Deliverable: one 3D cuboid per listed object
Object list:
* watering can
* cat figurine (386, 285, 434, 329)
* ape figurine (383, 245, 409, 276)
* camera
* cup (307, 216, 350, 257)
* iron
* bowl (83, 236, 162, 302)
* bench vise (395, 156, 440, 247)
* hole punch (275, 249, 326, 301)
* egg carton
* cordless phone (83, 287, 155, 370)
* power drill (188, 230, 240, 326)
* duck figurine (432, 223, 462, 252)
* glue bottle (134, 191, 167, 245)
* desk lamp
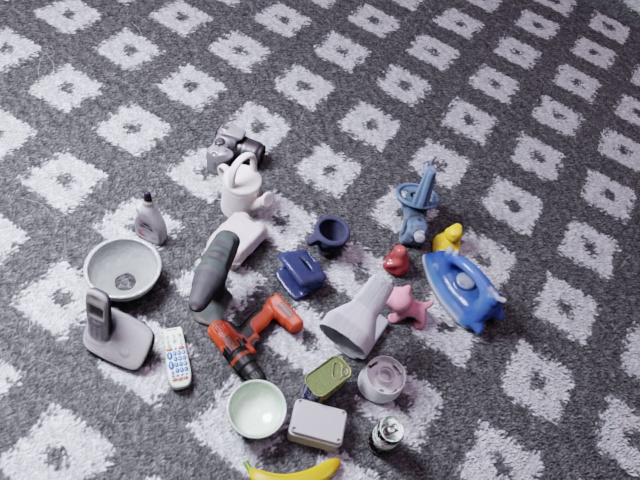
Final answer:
[{"bbox_3d":[-0.189,-0.140,1.444,0.173,0.194,0.101,21,53,3],"label":"watering can"},{"bbox_3d":[0.209,0.152,1.370,0.128,0.118,0.067,10,53,-5],"label":"cat figurine"},{"bbox_3d":[0.198,0.045,1.461,0.078,0.092,0.076,-24,63,-26],"label":"ape figurine"},{"bbox_3d":[-0.226,-0.248,1.572,0.137,0.101,0.143,19,53,1],"label":"camera"},{"bbox_3d":[0.013,0.005,1.446,0.118,0.095,0.091,-24,63,-26],"label":"cup"},{"bbox_3d":[0.357,0.099,1.427,0.119,0.141,0.257,-26,64,-27],"label":"iron"},{"bbox_3d":[-0.445,0.078,1.305,0.167,0.075,0.167,6,54,-8],"label":"bowl"},{"bbox_3d":[0.274,-0.098,1.501,0.122,0.220,0.207,-8,57,-17],"label":"bench vise"},{"bbox_3d":[-0.045,0.072,1.388,0.101,0.091,0.108,-28,65,-28],"label":"hole punch"},{"bbox_3d":[-0.204,-0.001,1.419,0.107,0.069,0.150,32,54,11],"label":"egg carton"},{"bbox_3d":[-0.415,0.177,1.171,0.147,0.185,0.094,22,53,4],"label":"cordless phone"},{"bbox_3d":[-0.233,0.101,1.252,0.075,0.208,0.229,15,53,-1],"label":"power drill"},{"bbox_3d":[0.348,-0.001,1.531,0.077,0.086,0.105,32,54,11],"label":"duck figurine"},{"bbox_3d":[-0.403,-0.058,1.350,0.078,0.173,0.037,22,53,4],"label":"glue bottle"},{"bbox_3d":[0.085,0.179,1.263,0.117,0.213,0.203,33,55,12],"label":"desk lamp"}]
